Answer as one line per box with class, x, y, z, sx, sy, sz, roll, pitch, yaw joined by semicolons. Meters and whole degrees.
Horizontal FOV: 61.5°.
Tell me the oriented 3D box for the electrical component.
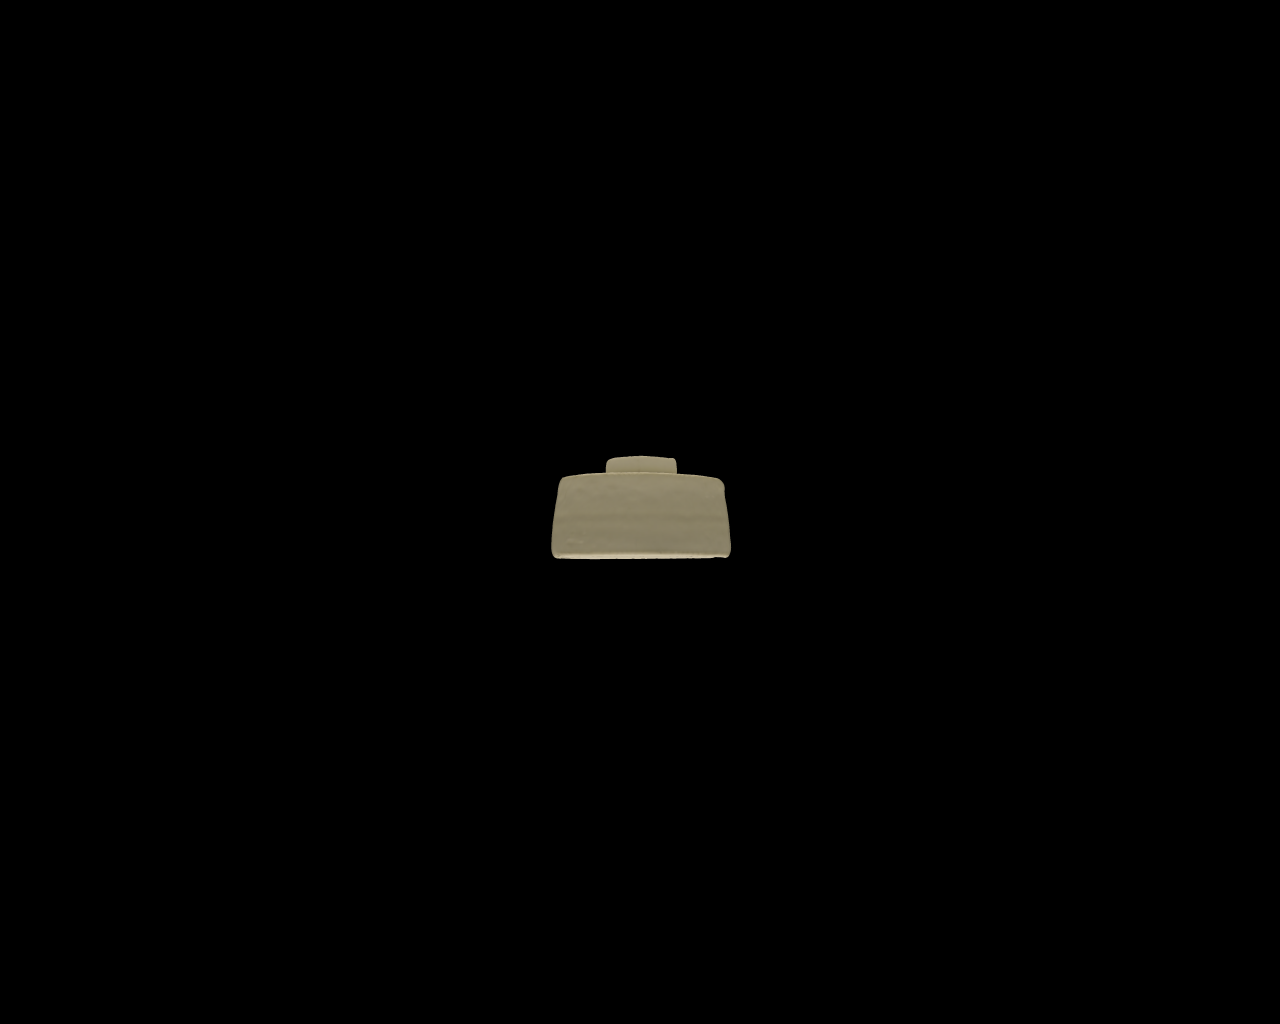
electrical component;0.001;-0.003;0.650;0.108;0.060;0.108;0;-3;0
